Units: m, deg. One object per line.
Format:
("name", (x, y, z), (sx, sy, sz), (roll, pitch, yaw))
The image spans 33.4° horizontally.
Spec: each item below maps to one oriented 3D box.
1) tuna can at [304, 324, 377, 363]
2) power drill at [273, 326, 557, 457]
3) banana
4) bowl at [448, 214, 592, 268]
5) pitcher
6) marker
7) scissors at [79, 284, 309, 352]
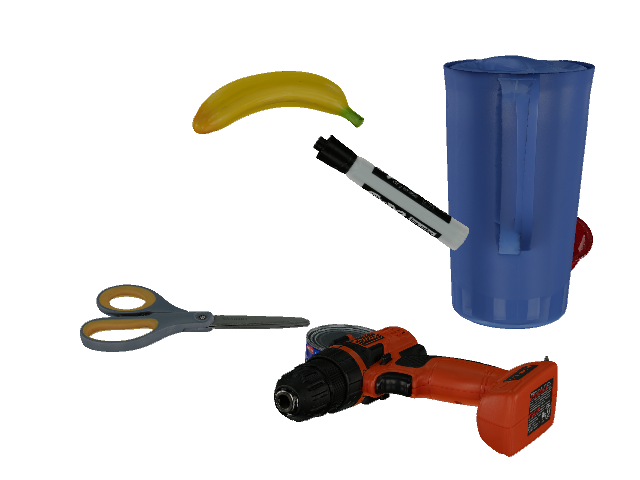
("tuna can", (0.027, 0.117, 1.103), (0.086, 0.034, 0.086), (4, 15, -1))
("power drill", (0.079, 0.117, 0.846), (0.188, 0.057, 0.184), (10, 16, 32))
("banana", (-0.048, -0.145, 1.101), (0.197, 0.037, 0.070), (-8, 48, -29))
("bowl", (0.211, 0.013, 1.159), (0.162, 0.055, 0.162), (-1, 29, 0))
("pitcher", (0.175, -0.044, 0.974), (0.149, 0.243, 0.145), (-11, 18, -34))
("marker", (0.047, -0.034, 0.727), (0.121, 0.020, 0.020), (34, -5, -7))
("scissors", (-0.119, 0.064, 0.975), (0.201, 0.016, 0.096), (-8, 35, -15))
